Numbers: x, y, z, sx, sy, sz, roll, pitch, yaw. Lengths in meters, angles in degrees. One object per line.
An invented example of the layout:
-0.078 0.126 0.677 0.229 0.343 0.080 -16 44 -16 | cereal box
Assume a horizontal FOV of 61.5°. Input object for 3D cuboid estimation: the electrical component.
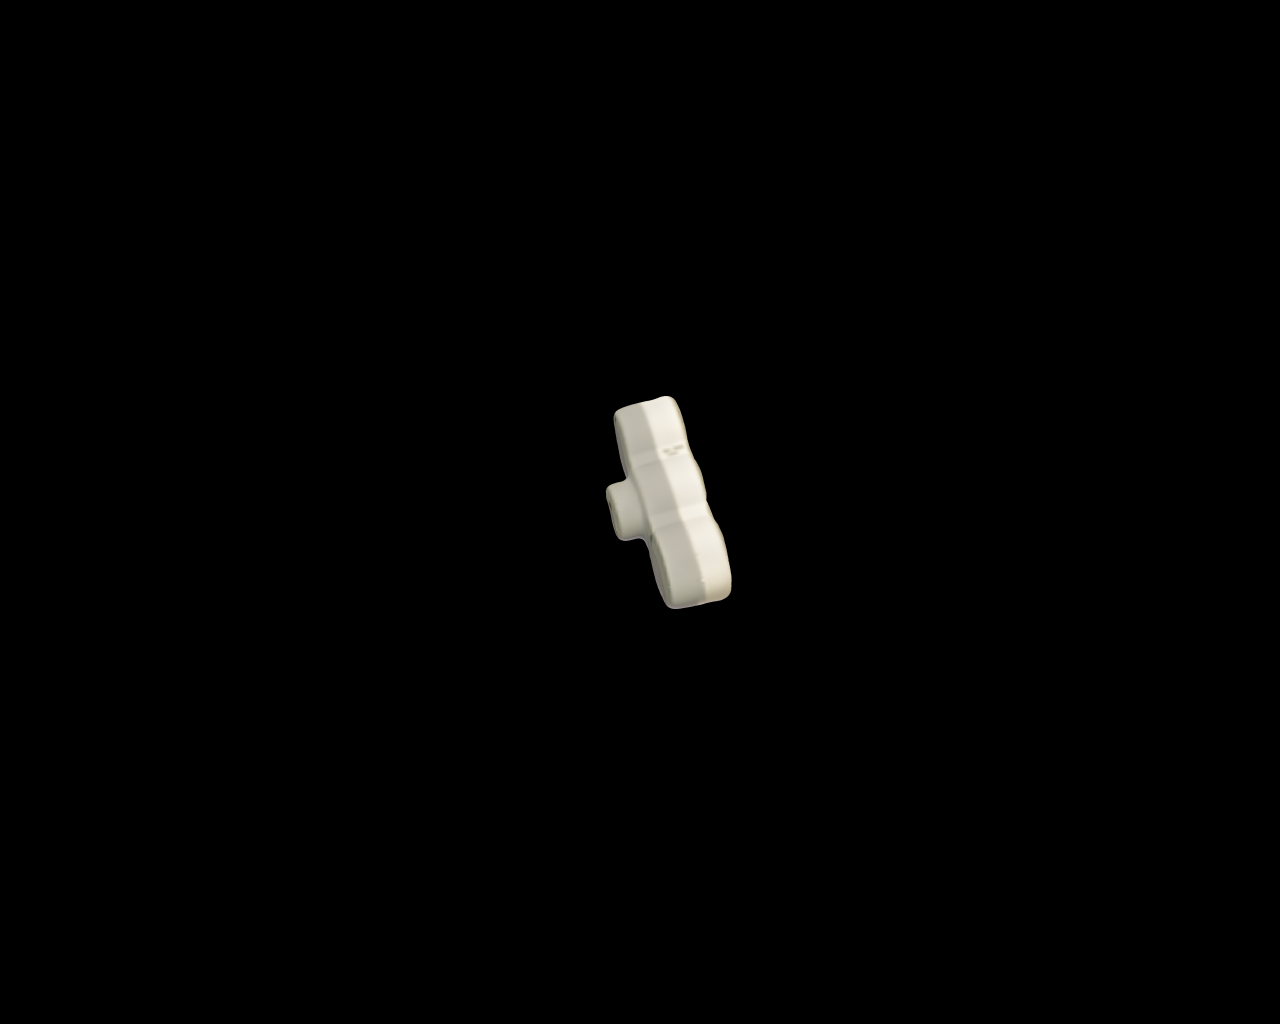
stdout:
0.001 -0.003 0.650 0.074 0.138 0.052 -13 -28 -7 | electrical component
